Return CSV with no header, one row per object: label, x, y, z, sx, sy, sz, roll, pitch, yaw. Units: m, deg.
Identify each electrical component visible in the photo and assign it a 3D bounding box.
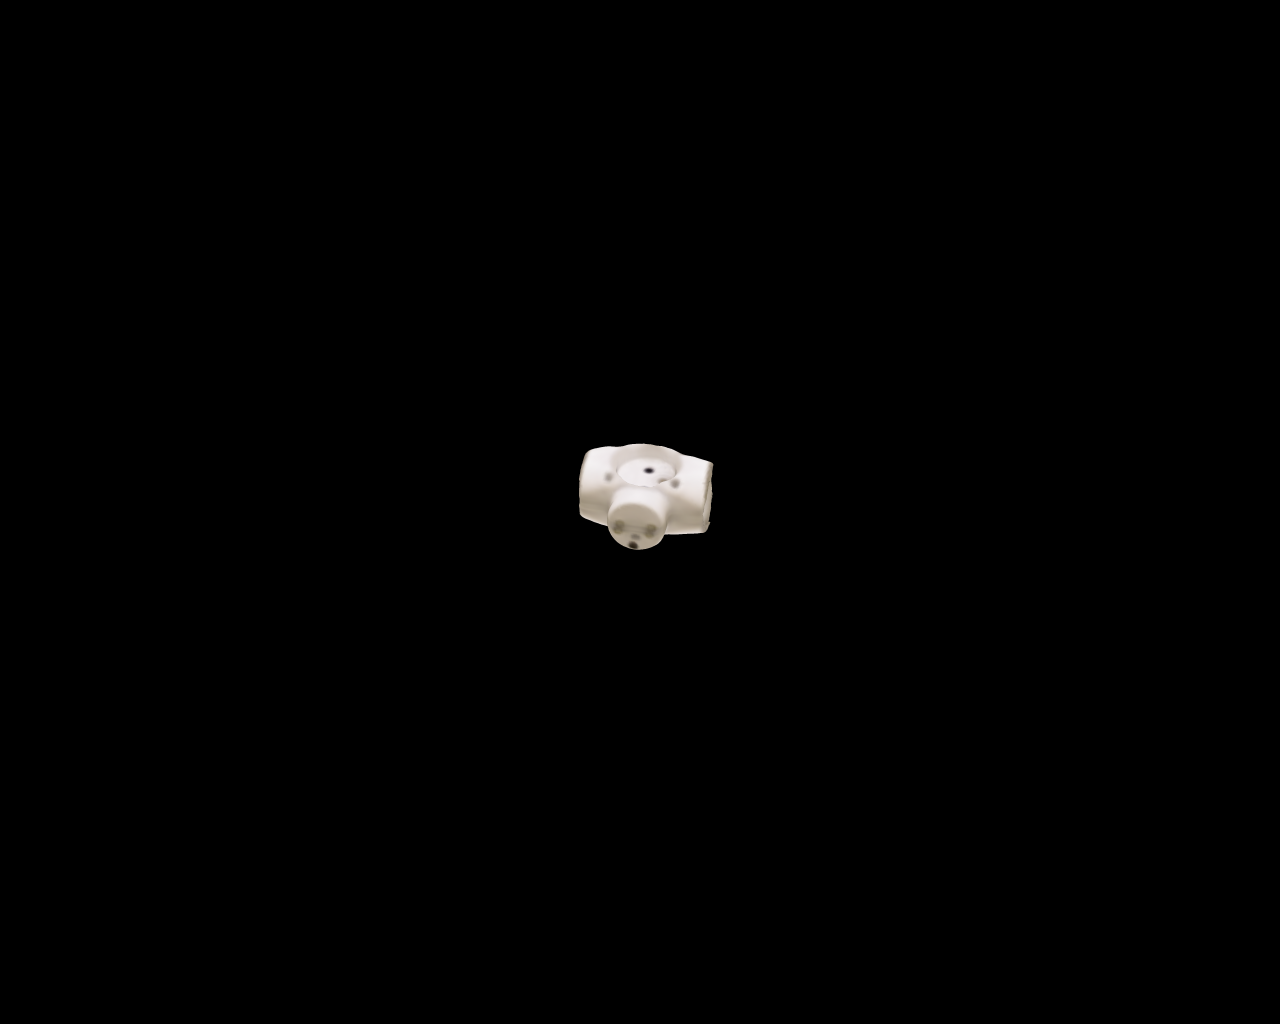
electrical component,0.001,-0.003,0.650,0.077,0.044,0.079,7,40,9
